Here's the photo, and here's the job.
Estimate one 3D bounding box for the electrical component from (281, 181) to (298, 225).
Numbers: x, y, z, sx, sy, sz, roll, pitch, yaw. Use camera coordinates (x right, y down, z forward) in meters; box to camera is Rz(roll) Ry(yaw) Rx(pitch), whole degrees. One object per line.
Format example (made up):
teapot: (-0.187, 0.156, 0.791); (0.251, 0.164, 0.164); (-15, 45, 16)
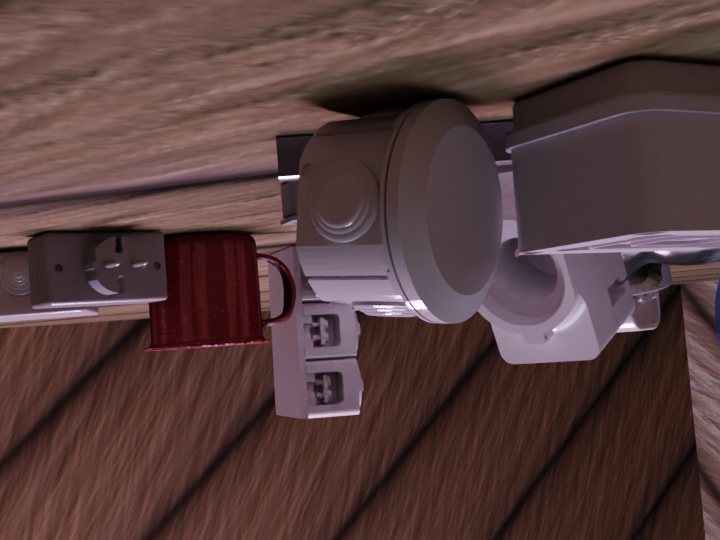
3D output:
electrical component: (-0.001, -0.019, 0.574); (0.078, 0.057, 0.058); (-3, 176, -21)

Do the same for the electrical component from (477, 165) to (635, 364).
electrical component: (0.082, -0.007, 0.484); (0.050, 0.089, 0.056); (-7, -162, 37)

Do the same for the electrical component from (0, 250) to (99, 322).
electrical component: (-0.249, 0.012, 0.814); (0.100, 0.048, 0.100); (-4, 176, -7)

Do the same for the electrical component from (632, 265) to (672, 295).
electrical component: (0.146, -0.018, 0.700); (0.108, 0.060, 0.108); (-5, -174, 1)

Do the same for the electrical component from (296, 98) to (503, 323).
electrical component: (0.017, -0.021, 0.394); (0.051, 0.080, 0.080); (-1, 179, 32)

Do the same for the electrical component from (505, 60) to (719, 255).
electrical component: (0.119, -0.039, 0.400); (0.113, 0.057, 0.078); (-2, 176, -29)

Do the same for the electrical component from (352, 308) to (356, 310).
electrical component: (0.000, 0.000, 0.836); (0.048, 0.062, 0.048); (-5, 176, 0)

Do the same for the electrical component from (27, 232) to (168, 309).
electrical component: (-0.165, -0.002, 0.708); (0.083, 0.047, 0.076); (-2, 176, -36)

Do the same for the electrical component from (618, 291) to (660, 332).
electrical component: (0.197, 0.002, 0.853); (0.059, 0.095, 0.054); (-8, 175, 39)

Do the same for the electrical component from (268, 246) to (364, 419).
electrical component: (-0.039, 0.056, 0.975); (0.062, 0.150, 0.089); (-2, 176, -19)
